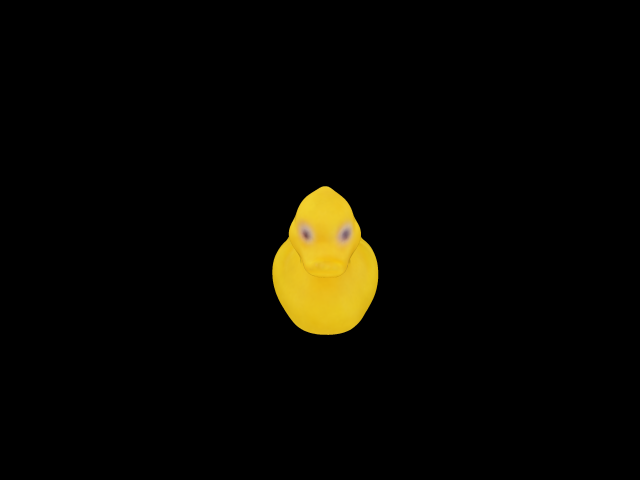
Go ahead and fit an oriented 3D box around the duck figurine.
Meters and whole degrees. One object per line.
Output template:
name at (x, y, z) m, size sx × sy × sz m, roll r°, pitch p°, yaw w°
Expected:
duck figurine at (0.004, 0.001, 0.400) m, size 0.077 × 0.086 × 0.104 m, roll 0°, pitch 43°, yaw 0°
